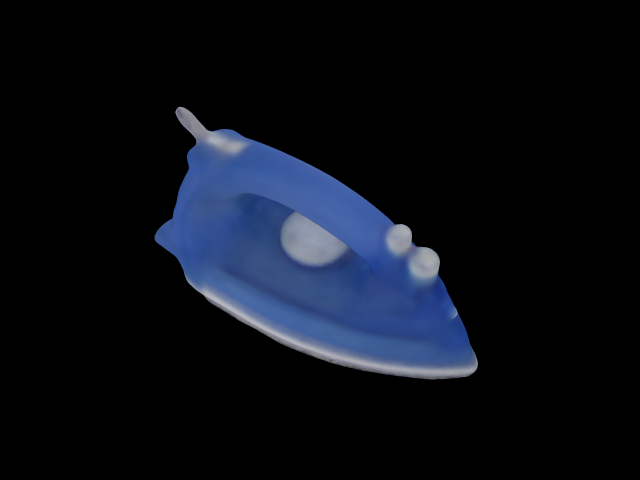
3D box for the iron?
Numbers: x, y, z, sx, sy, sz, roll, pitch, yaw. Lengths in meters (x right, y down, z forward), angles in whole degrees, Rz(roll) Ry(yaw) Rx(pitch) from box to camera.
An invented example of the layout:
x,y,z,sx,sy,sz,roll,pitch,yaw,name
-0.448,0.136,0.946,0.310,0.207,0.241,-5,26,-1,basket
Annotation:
x,y,z,sx,sy,sz,roll,pitch,yaw,name
0.004,0.001,0.400,0.257,0.141,0.119,26,60,17,iron
